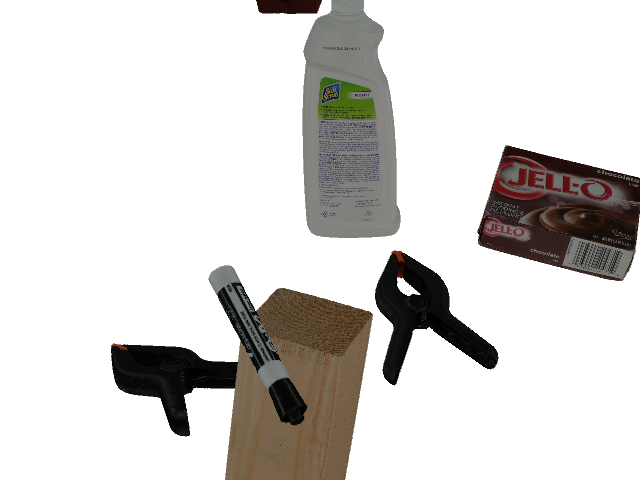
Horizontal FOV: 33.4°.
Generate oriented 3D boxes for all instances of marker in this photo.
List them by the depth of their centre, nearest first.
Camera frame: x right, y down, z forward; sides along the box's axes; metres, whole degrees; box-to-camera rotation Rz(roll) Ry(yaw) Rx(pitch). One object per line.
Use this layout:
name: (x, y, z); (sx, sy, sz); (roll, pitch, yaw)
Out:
marker: (-0.040, 0.068, 0.692); (0.020, 0.121, 0.020); (-23, -31, -14)

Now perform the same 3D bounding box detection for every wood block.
wood block: (-0.023, 0.158, 0.928); (0.090, 0.206, 0.090); (15, 25, 14)

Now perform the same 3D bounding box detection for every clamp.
clamp: (-0.149, 0.143, 1.084); (0.210, 0.036, 0.164); (9, 17, 33)
clamp: (0.114, 0.079, 1.119); (0.120, 0.171, 0.039); (3, -44, -11)

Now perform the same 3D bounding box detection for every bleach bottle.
bleach bottle: (0.033, -0.125, 1.059); (0.102, 0.251, 0.068); (-1, 31, -3)

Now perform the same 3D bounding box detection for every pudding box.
pudding box: (0.184, -0.022, 0.812); (0.113, 0.039, 0.090); (16, 45, 8)

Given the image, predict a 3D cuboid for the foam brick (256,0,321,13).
foam brick: (-0.028, -0.231, 0.876); (0.053, 0.051, 0.078); (3, -38, 13)
